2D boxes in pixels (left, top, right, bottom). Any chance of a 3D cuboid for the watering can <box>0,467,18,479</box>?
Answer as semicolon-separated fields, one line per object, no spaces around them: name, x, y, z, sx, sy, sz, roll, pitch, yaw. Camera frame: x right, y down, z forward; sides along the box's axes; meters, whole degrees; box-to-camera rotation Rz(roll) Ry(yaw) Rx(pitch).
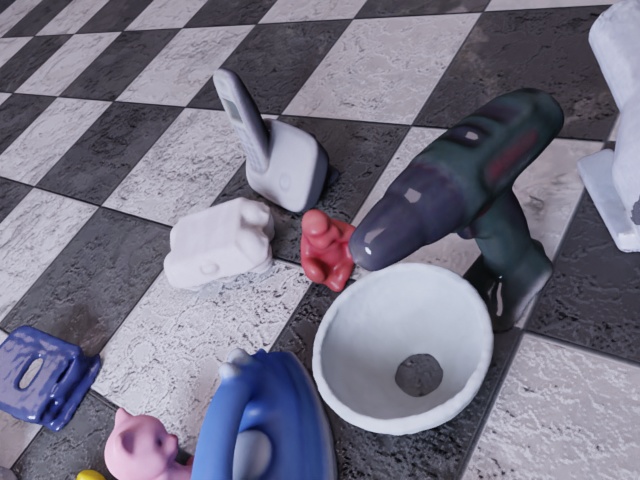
watering can;-0.437;0.259;0.612;0.101;0.195;0.172;-44;45;-10

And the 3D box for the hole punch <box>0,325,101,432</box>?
hole punch;-0.350;0.169;0.714;0.100;0.091;0.109;3;55;32

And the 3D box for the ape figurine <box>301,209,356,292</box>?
ape figurine;0.006;0.002;0.651;0.078;0.092;0.076;-30;44;4

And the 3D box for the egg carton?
egg carton;-0.130;0.008;0.741;0.150;0.070;0.107;-17;46;17

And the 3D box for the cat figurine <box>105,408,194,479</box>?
cat figurine;-0.165;0.224;0.541;0.067;0.118;0.127;-19;46;15

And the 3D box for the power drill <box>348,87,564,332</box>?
power drill;0.137;-0.012;0.504;0.075;0.209;0.230;27;70;42

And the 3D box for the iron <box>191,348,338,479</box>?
iron;-0.063;0.184;0.499;0.118;0.142;0.258;-16;47;18

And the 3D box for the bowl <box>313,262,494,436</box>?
bowl;0.081;0.108;0.529;0.167;0.075;0.167;-16;47;18

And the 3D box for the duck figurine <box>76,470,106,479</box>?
duck figurine;-0.270;0.278;0.578;0.077;0.086;0.105;17;63;39

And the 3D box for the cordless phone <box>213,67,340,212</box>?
cordless phone;-0.067;-0.133;0.743;0.147;0.186;0.094;27;70;42

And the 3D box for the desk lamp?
desk lamp;0.281;-0.078;0.473;0.117;0.214;0.203;-20;46;14
